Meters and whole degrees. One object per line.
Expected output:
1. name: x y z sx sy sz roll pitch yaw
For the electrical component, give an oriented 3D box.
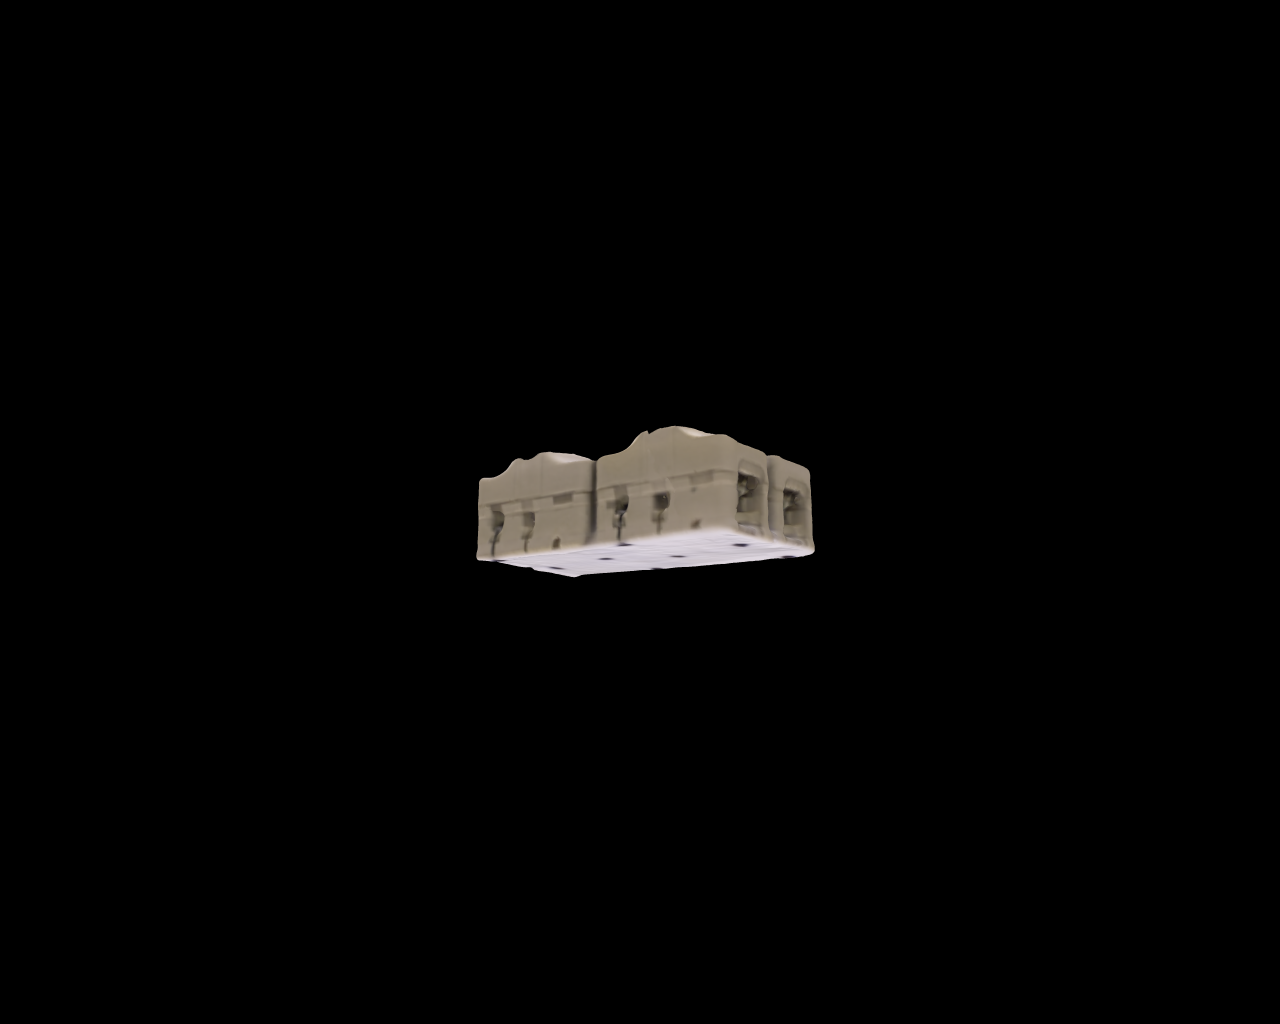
1. electrical component: 0.001 -0.003 0.650 0.186 0.060 0.105 -8 -14 35
